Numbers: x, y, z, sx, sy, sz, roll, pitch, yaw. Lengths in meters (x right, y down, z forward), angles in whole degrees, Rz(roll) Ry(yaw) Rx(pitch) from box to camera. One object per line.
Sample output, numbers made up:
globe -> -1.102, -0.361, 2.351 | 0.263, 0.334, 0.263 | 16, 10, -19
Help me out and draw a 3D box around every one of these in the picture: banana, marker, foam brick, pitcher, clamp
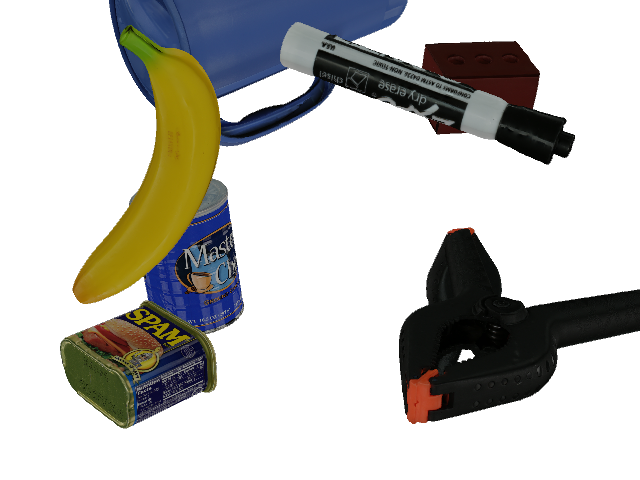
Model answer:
banana -> -0.100, -0.038, 0.638 | 0.069, 0.198, 0.037 | 10, 35, -12
marker -> 0.041, -0.058, 0.421 | 0.121, 0.020, 0.020 | 22, 5, 13
foam brick -> 0.121, -0.118, 0.821 | 0.078, 0.051, 0.053 | -4, 39, -13
pitcher -> -0.041, -0.193, 0.903 | 0.242, 0.149, 0.145 | -24, 44, -28
clamp -> 0.105, 0.050, 0.666 | 0.165, 0.036, 0.209 | 21, 32, 37
clamp -> 0.126, 0.077, 0.971 | 0.120, 0.171, 0.039 | -14, 2, -38

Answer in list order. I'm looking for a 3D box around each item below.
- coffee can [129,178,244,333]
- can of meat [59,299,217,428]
coffee can -> -0.141, 0.016, 1.134 | 0.103, 0.140, 0.103 | -5, 26, 2
can of meat -> -0.148, 0.099, 0.859 | 0.083, 0.057, 0.102 | -23, 34, -38
